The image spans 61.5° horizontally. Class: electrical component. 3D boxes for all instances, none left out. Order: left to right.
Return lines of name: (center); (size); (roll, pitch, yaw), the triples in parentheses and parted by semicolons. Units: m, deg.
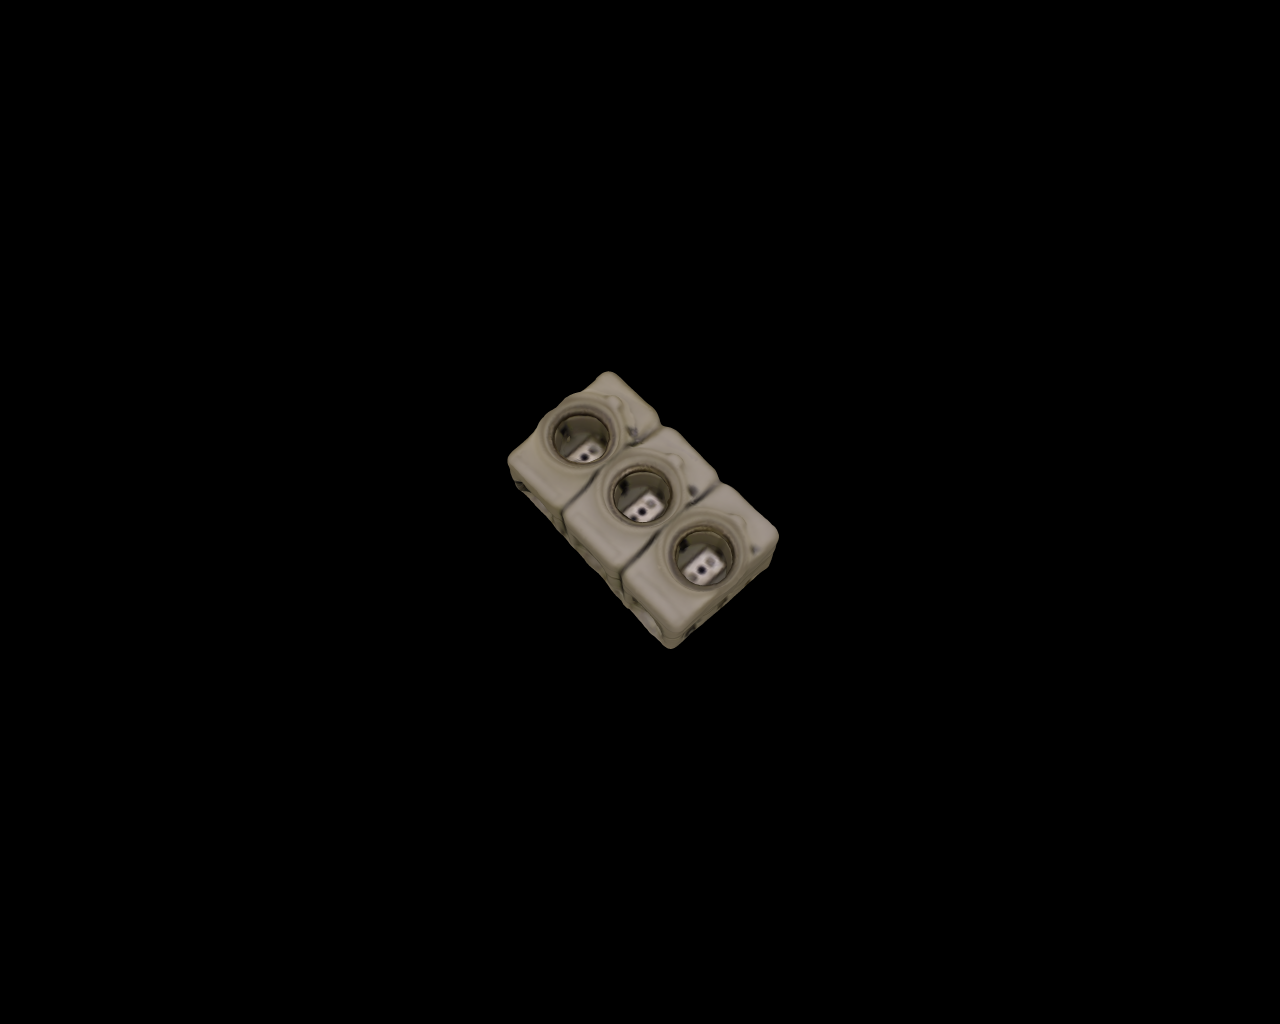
electrical component: (0.001, -0.003, 0.650); (0.089, 0.150, 0.061); (-41, -15, -14)
